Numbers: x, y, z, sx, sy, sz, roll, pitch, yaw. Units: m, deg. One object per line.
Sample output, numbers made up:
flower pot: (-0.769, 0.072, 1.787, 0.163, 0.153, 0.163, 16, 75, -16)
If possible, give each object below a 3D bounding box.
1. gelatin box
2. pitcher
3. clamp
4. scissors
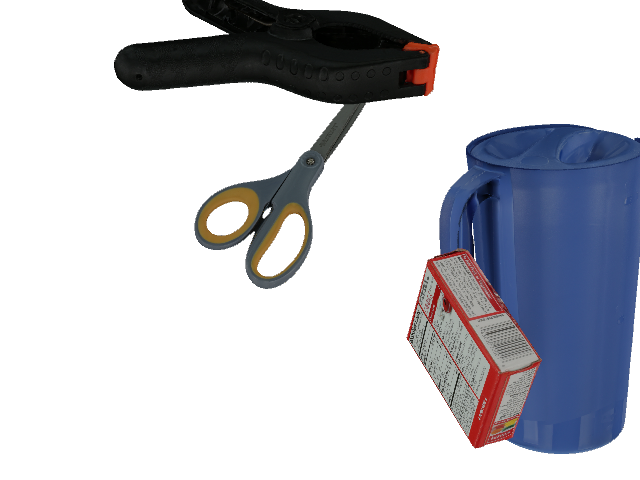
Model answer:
gelatin box: (0.086, 0.061, 0.611, 0.030, 0.073, 0.089, -14, 49, -19)
pitcher: (0.173, 0.039, 0.821, 0.149, 0.243, 0.145, 0, 19, 12)
clamp: (-0.025, -0.103, 0.588, 0.172, 0.039, 0.120, 14, 44, 17)
scissors: (-0.028, -0.055, 0.802, 0.096, 0.201, 0.016, 13, -30, 9)
